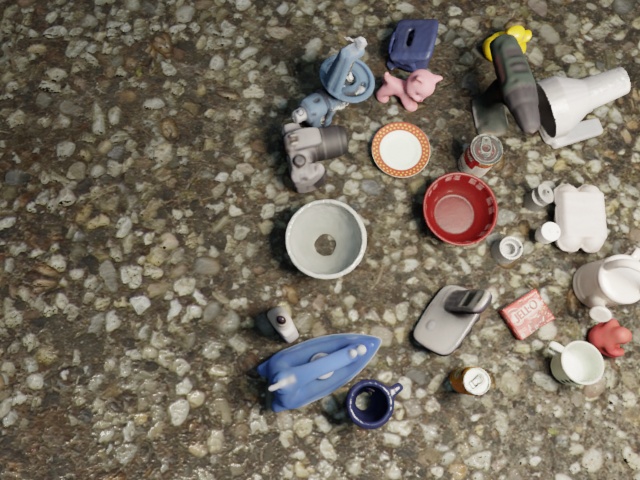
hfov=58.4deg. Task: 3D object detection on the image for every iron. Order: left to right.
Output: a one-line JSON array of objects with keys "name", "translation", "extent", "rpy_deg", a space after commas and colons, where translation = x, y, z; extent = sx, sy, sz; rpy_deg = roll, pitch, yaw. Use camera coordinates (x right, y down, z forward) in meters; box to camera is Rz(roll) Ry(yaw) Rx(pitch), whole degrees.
[{"name": "iron", "translation": [0.010, 0.240, 1.106], "extent": [0.258, 0.141, 0.118], "rpy_deg": [-23, 80, -7]}]

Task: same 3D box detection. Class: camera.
[{"name": "camera", "translation": [-0.006, -0.189, 1.214], "extent": [0.137, 0.101, 0.143], "rpy_deg": [-13, 79, -5]}]

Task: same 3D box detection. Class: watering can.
[{"name": "watering can", "translation": [0.592, 0.087, 1.138], "extent": [0.101, 0.194, 0.173], "rpy_deg": [16, 78, 1]}]

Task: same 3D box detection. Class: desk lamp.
[{"name": "desk lamp", "translation": [0.530, -0.280, 1.200], "extent": [0.203, 0.213, 0.118], "rpy_deg": [-18, 79, -6]}]

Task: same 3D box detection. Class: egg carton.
[{"name": "egg carton", "translation": [0.553, -0.047, 1.227], "extent": [0.107, 0.069, 0.150], "rpy_deg": [0, 78, -2]}]

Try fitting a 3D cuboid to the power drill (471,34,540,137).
[{"name": "power drill", "translation": [0.389, -0.297, 1.200], "extent": [0.075, 0.208, 0.229], "rpy_deg": [-8, 79, -4]}]

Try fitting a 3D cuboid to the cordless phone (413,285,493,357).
[{"name": "cordless phone", "translation": [0.263, 0.153, 1.114], "extent": [0.094, 0.185, 0.148], "rpy_deg": [33, 79, 5]}]

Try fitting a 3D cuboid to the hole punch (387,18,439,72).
[{"name": "hole punch", "translation": [0.205, -0.438, 1.280], "extent": [0.101, 0.091, 0.109], "rpy_deg": [14, 78, 1]}]

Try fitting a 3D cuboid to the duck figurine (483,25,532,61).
[{"name": "duck figurine", "translation": [0.426, -0.451, 1.296], "extent": [0.104, 0.086, 0.077], "rpy_deg": [-8, 79, -4]}]

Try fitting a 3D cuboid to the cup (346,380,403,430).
[{"name": "cup", "translation": [0.104, 0.311, 1.120], "extent": [0.118, 0.095, 0.091], "rpy_deg": [-29, 81, -8]}]

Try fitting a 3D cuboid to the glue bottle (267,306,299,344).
[{"name": "glue bottle", "translation": [-0.072, 0.160, 1.103], "extent": [0.037, 0.173, 0.078], "rpy_deg": [-36, 82, -9]}]

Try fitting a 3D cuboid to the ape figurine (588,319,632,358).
[{"name": "ape figurine", "translation": [0.598, 0.198, 1.168], "extent": [0.076, 0.092, 0.078], "rpy_deg": [13, 78, 0]}]

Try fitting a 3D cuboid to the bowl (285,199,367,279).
[{"name": "bowl", "translation": [0.011, 0.004, 1.189], "extent": [0.167, 0.074, 0.167], "rpy_deg": [1, 78, -2]}]

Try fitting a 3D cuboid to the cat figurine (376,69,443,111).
[{"name": "cat figurine", "translation": [0.194, -0.339, 1.246], "extent": [0.128, 0.118, 0.067], "rpy_deg": [15, 78, 1]}]

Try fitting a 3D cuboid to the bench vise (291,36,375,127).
[{"name": "bench vise", "translation": [0.038, -0.314, 1.182], "extent": [0.121, 0.219, 0.207], "rpy_deg": [32, 79, 5]}]
